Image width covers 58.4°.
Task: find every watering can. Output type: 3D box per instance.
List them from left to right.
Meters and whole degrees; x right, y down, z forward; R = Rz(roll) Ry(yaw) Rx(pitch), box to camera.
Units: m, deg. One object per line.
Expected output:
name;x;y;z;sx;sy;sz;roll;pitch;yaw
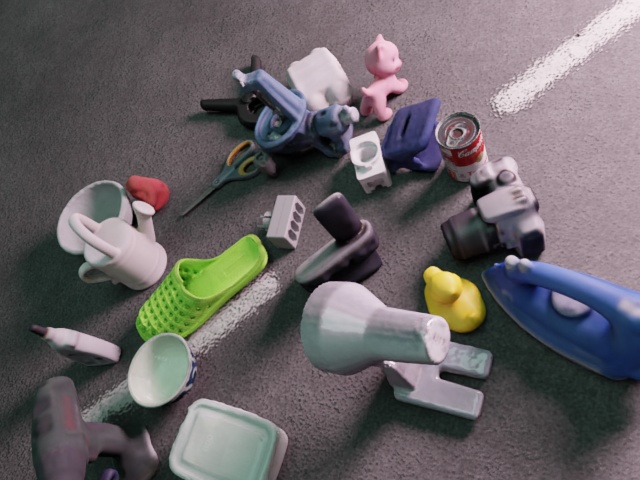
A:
watering can;-0.369;0.004;1.034;0.100;0.195;0.173;19;73;31

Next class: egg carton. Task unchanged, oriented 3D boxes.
egg carton;-0.001;-0.300;1.105;0.107;0.070;0.150;-30;56;7

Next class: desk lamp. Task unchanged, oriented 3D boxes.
desk lamp;0.102;0.139;0.742;0.202;0.214;0.118;8;68;27

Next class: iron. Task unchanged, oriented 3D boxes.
iron;0.313;0.073;0.727;0.257;0.142;0.119;26;77;32

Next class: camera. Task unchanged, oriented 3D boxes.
camera;0.244;-0.039;0.841;0.136;0.101;0.143;-22;57;12

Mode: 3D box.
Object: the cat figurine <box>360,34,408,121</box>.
cat figurine;0.106;-0.299;1.028;0.067;0.118;0.128;19;73;31

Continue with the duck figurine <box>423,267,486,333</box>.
duck figurine;0.186;0.079;0.814;0.077;0.086;0.104;-41;55;0

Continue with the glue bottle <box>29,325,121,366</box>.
glue bottle;-0.426;0.176;0.981;0.078;0.174;0.037;-9;61;20

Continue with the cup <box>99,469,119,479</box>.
cup;-0.313;0.407;0.857;0.091;0.095;0.118;3;66;25

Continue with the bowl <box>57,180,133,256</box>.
bowl;-0.439;-0.032;1.156;0.167;0.075;0.167;-10;61;19

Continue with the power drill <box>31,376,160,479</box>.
power drill;-0.337;0.314;0.848;0.075;0.209;0.229;-39;55;1

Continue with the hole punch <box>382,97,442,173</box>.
hole punch;0.154;-0.176;0.958;0.100;0.091;0.109;9;68;28

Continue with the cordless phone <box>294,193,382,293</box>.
cordless phone;0.008;0.003;0.872;0.147;0.186;0.094;-40;55;0

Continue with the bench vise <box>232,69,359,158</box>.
bench vise;-0.044;-0.234;0.998;0.207;0.220;0.121;-16;59;16

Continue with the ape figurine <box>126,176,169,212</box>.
ape figurine;-0.350;-0.097;1.140;0.076;0.092;0.077;-37;56;2
